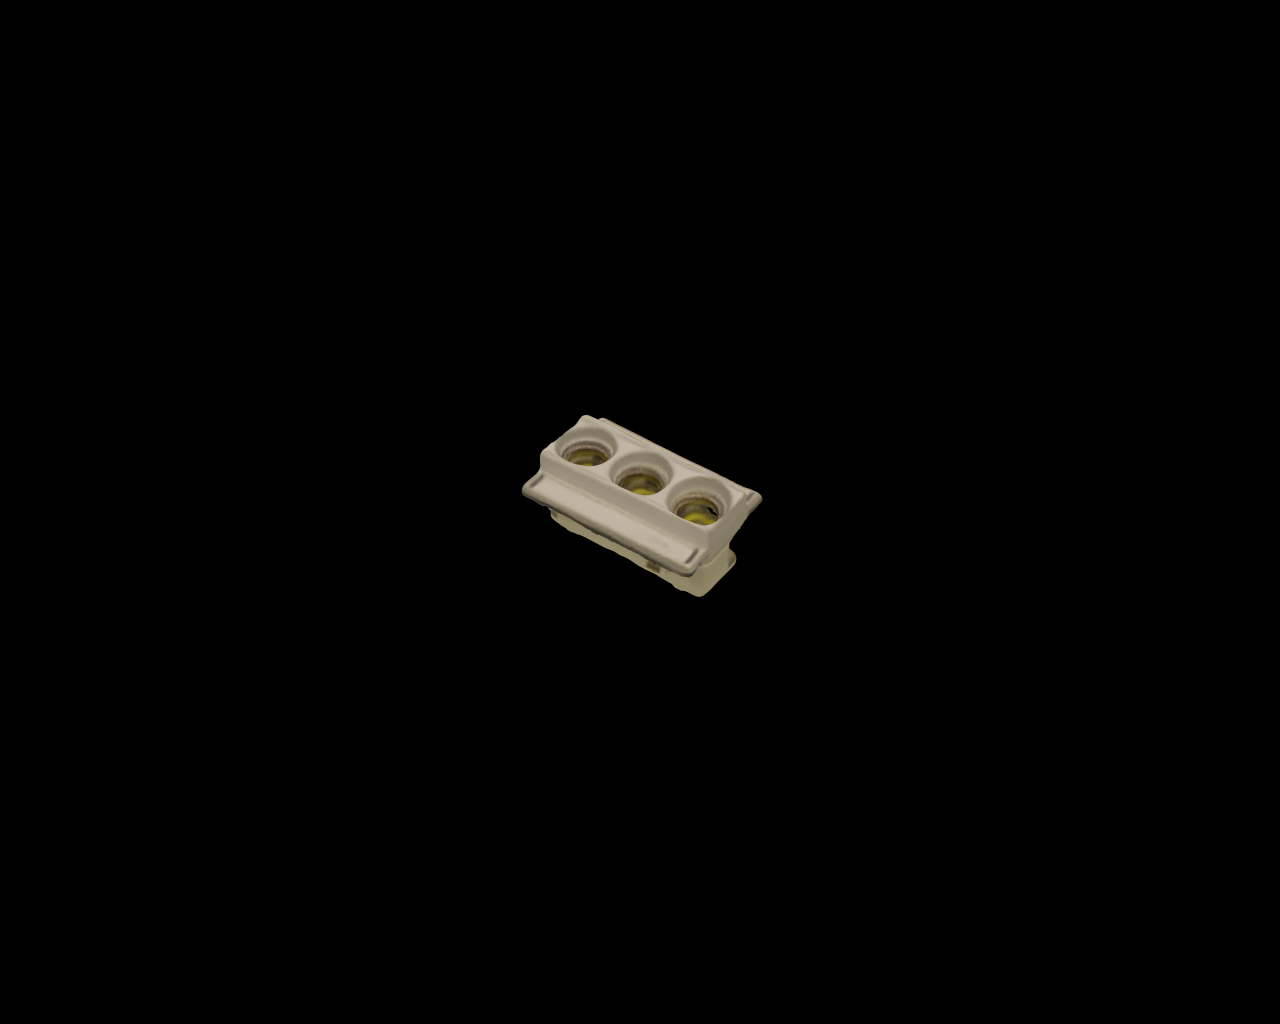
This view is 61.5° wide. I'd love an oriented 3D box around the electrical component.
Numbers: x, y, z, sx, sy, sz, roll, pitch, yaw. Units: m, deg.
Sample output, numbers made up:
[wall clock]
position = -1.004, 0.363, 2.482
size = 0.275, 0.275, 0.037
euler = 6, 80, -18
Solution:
[electrical component]
position = 0.001, -0.003, 0.650
size = 0.121, 0.063, 0.079
euler = 27, 50, 25
